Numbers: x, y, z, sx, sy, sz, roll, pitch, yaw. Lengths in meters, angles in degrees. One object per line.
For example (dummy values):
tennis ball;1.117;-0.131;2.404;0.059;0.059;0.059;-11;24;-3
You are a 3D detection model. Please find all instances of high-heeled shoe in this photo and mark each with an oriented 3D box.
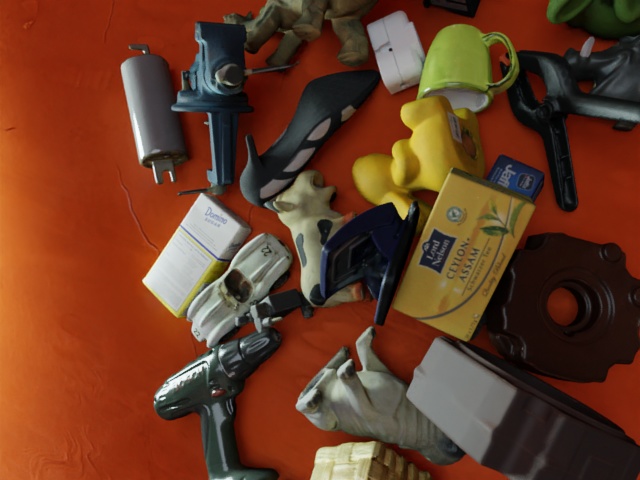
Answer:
high-heeled shoe;-0.009;-0.141;0.782;0.249;0.145;0.086;-29;54;-11

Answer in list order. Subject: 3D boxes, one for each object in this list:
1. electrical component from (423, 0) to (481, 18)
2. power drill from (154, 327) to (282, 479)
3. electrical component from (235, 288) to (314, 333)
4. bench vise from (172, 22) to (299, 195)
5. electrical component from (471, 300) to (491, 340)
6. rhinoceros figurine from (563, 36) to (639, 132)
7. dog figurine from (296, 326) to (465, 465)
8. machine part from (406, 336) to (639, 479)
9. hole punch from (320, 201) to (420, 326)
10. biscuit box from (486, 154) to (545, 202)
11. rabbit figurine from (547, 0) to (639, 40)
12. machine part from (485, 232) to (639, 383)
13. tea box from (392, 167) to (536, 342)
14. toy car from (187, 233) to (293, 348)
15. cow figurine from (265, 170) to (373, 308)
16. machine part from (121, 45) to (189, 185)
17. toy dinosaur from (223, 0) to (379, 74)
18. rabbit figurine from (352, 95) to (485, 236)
electrical component;0.192;-0.330;0.703;0.119;0.075;0.047;22;93;18
power drill;-0.128;0.255;0.777;0.232;0.086;0.207;-24;82;19
electrical component;-0.058;0.102;0.757;0.078;0.102;0.045;-39;69;41
bench vise;-0.142;-0.179;0.772;0.224;0.129;0.240;24;117;53
electrical component;0.210;0.082;0.670;0.021;0.063;0.094;34;97;19
rhinoceros figurine;0.378;-0.186;0.621;0.191;0.073;0.112;11;91;21
dog figurine;0.079;0.234;0.700;0.190;0.121;0.172;45;137;0
machine part;0.212;0.188;0.572;0.087;0.201;0.202;-64;25;0
hole punch;0.059;0.021;0.636;0.092;0.142;0.116;19;55;16
biscuit box;0.207;-0.004;0.679;0.063;0.059;0.202;31;97;20
rabbit figurine;0.334;-0.305;0.594;0.159;0.170;0.121;-4;84;20
machine part;0.281;0.076;0.614;0.179;0.056;0.179;0;82;-2
tea box;0.158;0.015;0.605;0.098;0.068;0.169;22;109;10
toy car;-0.122;0.076;0.800;0.201;0.056;0.073;-46;73;11
cow figurine;-0.002;-0.002;0.749;0.127;0.085;0.195;-9;84;14
machine part;-0.266;-0.205;0.864;0.079;0.079;0.243;-18;79;19
toy dinosaur;0.026;-0.339;0.710;0.472;0.105;0.198;9;82;41
rabbit figurine;0.123;-0.086;0.704;0.173;0.122;0.162;-14;87;35
